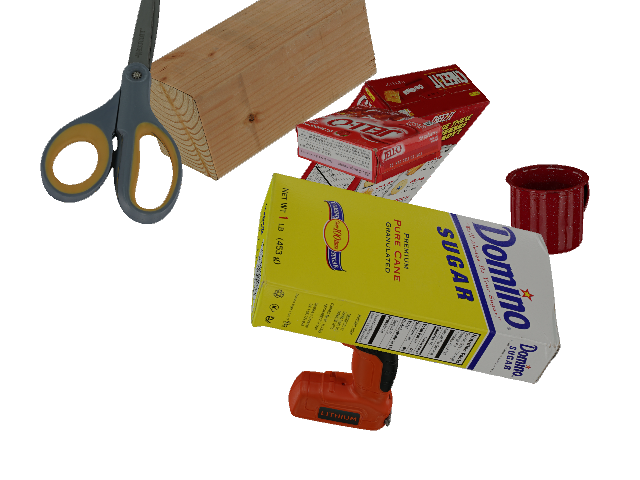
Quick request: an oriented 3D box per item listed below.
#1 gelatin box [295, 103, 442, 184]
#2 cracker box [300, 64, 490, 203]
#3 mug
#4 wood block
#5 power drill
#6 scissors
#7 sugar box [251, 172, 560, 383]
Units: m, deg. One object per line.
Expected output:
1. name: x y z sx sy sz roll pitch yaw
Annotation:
1. gelatin box: 0.037 -0.077 0.817 0.073 0.030 0.089 -23 31 -37
2. cracker box: 0.067 -0.094 1.201 0.163 0.072 0.214 -19 -26 -45
3. mug: 0.271 -0.039 1.239 0.117 0.081 0.093 -22 28 -36
4. wood block: -0.055 -0.156 0.993 0.205 0.091 0.090 -37 43 -27
5. power drill: 0.019 0.101 1.044 0.184 0.188 0.057 11 41 -1
6. scissors: -0.139 -0.098 0.697 0.096 0.202 0.016 -7 -28 -14
7. sugar box: 0.050 0.021 0.632 0.176 0.093 0.048 10 -44 -7
